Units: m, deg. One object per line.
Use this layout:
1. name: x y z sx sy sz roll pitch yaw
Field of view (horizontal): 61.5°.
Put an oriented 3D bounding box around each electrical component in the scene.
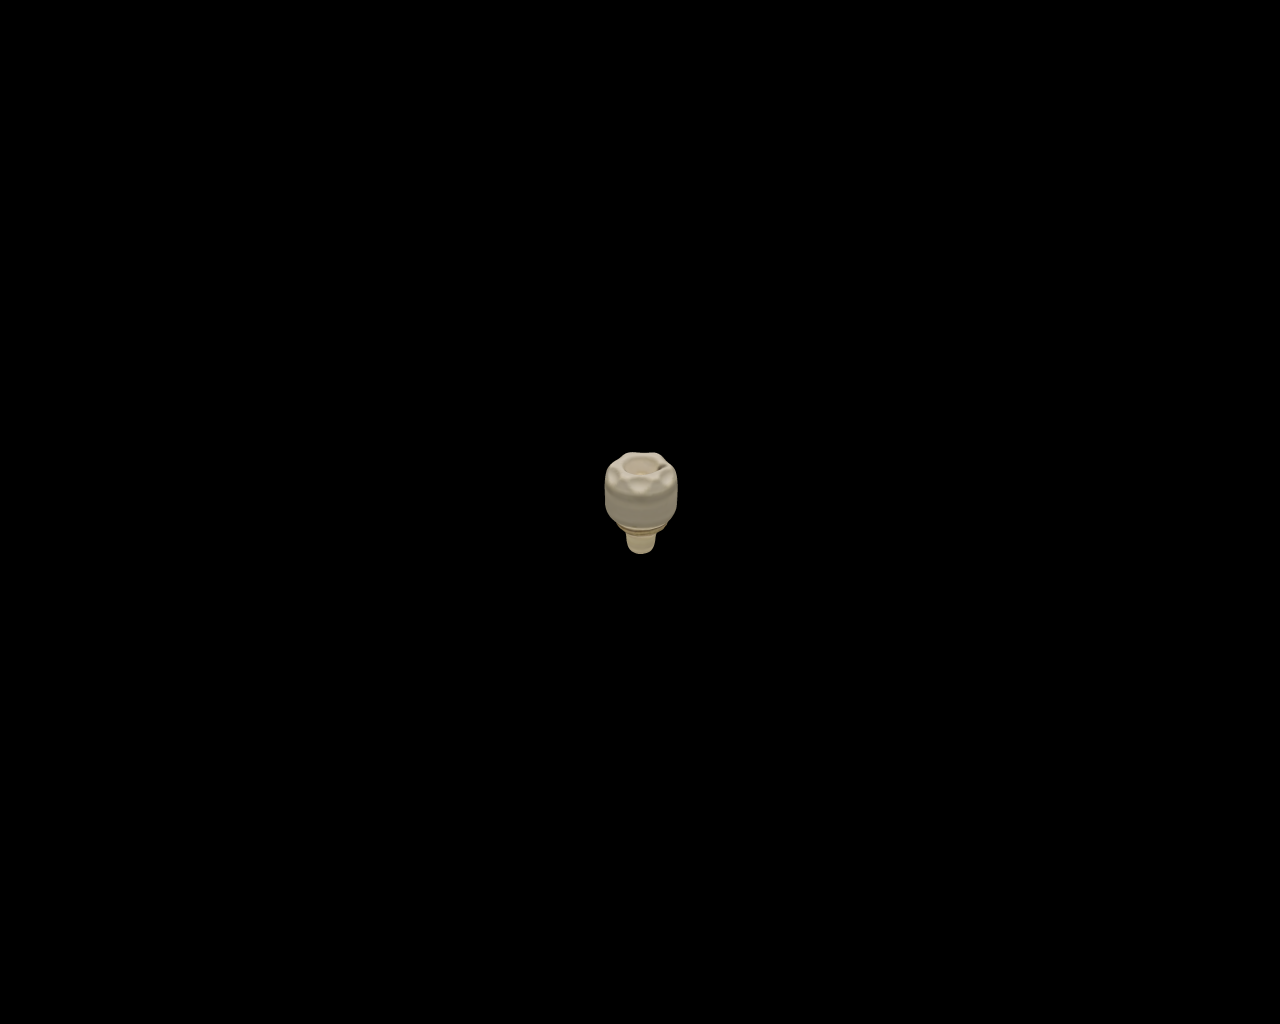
1. electrical component: 0.001 -0.003 0.650 0.043 0.062 0.043 0 31 0
